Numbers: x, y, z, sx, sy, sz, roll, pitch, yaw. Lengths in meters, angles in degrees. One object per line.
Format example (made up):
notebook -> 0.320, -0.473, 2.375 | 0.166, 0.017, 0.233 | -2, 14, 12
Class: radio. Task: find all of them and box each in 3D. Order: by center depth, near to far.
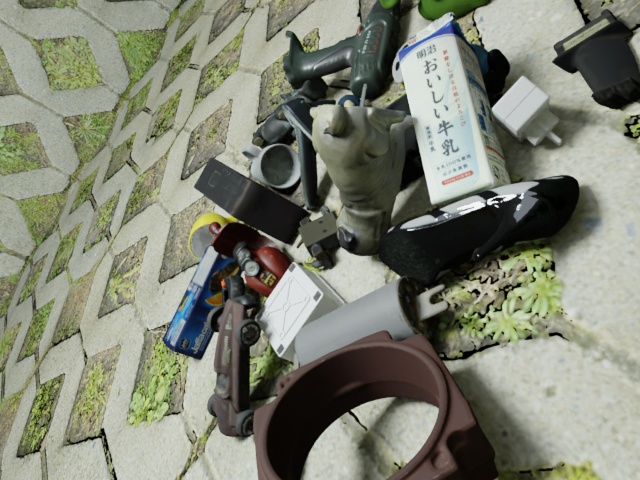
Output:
radio -> -0.132, -0.076, 0.971 | 0.073, 0.131, 0.230 | -61, 34, 1

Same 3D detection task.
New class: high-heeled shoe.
high-heeled shoe -> 0.168, -0.018, 0.618 | 0.145, 0.086, 0.249 | -37, 12, -19

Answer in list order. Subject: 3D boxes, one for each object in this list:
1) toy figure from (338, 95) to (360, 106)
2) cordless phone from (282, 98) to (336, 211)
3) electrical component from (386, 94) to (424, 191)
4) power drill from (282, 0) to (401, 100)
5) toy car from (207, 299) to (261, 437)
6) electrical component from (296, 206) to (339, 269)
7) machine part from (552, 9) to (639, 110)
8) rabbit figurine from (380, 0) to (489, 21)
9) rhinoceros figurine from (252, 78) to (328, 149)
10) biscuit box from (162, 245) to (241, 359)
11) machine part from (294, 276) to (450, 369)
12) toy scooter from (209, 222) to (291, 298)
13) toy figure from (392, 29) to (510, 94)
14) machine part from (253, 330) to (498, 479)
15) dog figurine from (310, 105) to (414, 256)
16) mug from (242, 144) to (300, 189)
toy figure -> 0.054, -0.179, 0.873 | 0.058, 0.064, 0.154 | -30, 41, 25
cordless phone -> -0.018, -0.147, 0.929 | 0.147, 0.089, 0.184 | -117, 25, -80
electrical component -> 0.117, -0.144, 0.774 | 0.115, 0.058, 0.134 | -29, 44, 34
power drill -> 0.042, -0.351, 0.968 | 0.207, 0.086, 0.232 | -1, 67, 16
toy car -> -0.128, 0.186, 0.769 | 0.089, 0.053, 0.202 | 16, 109, 47
electrical component -> -0.001, -0.002, 0.831 | 0.078, 0.045, 0.102 | -29, 39, -4
machine part -> 0.309, -0.195, 0.589 | 0.084, 0.039, 0.139 | -28, 43, 26
rabbit figurine -> 0.164, -0.429, 0.829 | 0.159, 0.170, 0.121 | -9, 57, 48
rhinoceros figurine -> -0.057, -0.244, 1.065 | 0.190, 0.073, 0.112 | -44, 26, 24
biscuit box -> -0.214, 0.114, 0.992 | 0.059, 0.062, 0.202 | 11, 74, 54
machine part -> 0.052, 0.109, 0.647 | 0.243, 0.079, 0.079 | -32, 42, 36
toy scooter -> -0.112, 0.023, 0.868 | 0.075, 0.135, 0.184 | -53, 36, 7
toy figure -> 0.177, -0.230, 0.745 | 0.082, 0.089, 0.180 | -51, 42, -11
machine part -> 0.042, 0.187, 0.505 | 0.201, 0.087, 0.201 | -26, 26, 2
dog figurine -> 0.044, -0.066, 0.667 | 0.121, 0.172, 0.190 | 13, 101, 40
mug -> -0.100, -0.140, 1.010 | 0.080, 0.109, 0.107 | -68, 21, -6
